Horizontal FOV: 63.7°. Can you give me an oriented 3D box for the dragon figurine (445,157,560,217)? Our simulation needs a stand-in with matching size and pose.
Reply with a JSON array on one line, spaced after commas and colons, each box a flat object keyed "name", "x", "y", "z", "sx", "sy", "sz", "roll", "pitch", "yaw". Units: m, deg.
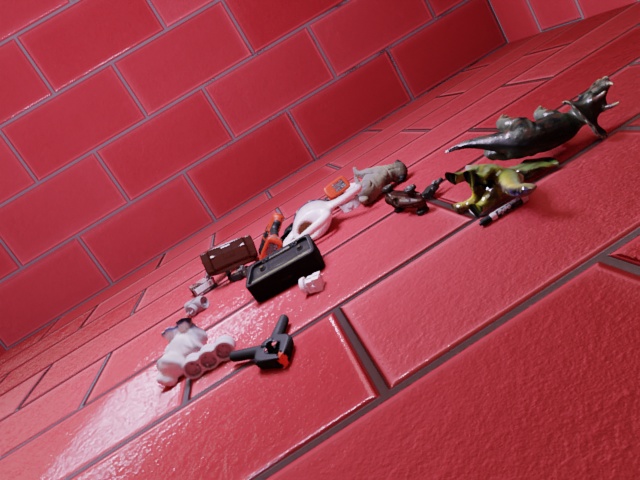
[{"name": "dragon figurine", "x": 0.444, "y": -0.153, "z": 1.206, "sx": 0.244, "sy": 0.121, "sz": 0.411, "roll": -26, "pitch": 13, "yaw": -14}]

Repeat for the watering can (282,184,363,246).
[{"name": "watering can", "x": 0.005, "y": -0.090, "z": 1.796, "sx": 0.346, "sy": 0.103, "sz": 0.227, "roll": -39, "pitch": 14, "yaw": 7}]

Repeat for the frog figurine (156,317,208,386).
[{"name": "frog figurine", "x": -0.356, "y": 0.301, "z": 1.337, "sx": 0.137, "sy": 0.120, "sz": 0.163, "roll": -18, "pitch": 53, "yaw": 15}]
